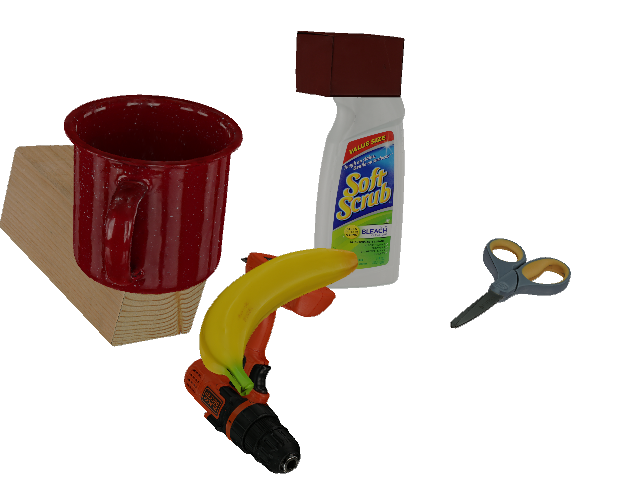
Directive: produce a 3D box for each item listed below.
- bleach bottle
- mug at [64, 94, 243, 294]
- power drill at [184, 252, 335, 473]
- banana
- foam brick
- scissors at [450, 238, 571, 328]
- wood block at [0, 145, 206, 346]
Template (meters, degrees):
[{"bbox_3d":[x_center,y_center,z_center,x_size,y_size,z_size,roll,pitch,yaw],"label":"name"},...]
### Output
[{"bbox_3d":[0.039,-0.074,1.142,0.102,0.251,0.068,-3,24,-5],"label":"bleach bottle"},{"bbox_3d":[-0.092,-0.019,0.567,0.093,0.081,0.117,8,28,0],"label":"mug"},{"bbox_3d":[-0.056,0.120,1.089,0.057,0.188,0.185,14,15,-45],"label":"power drill"},{"bbox_3d":[-0.040,0.051,0.822,0.070,0.037,0.197,31,40,9],"label":"banana"},{"bbox_3d":[0.025,-0.148,0.899,0.078,0.051,0.053,-5,16,-35],"label":"foam brick"},{"bbox_3d":[0.160,0.036,1.010,0.201,0.016,0.096,-11,38,-41],"label":"scissors"},{"bbox_3d":[-0.202,-0.002,0.985,0.090,0.091,0.206,-6,34,-45],"label":"wood block"}]
